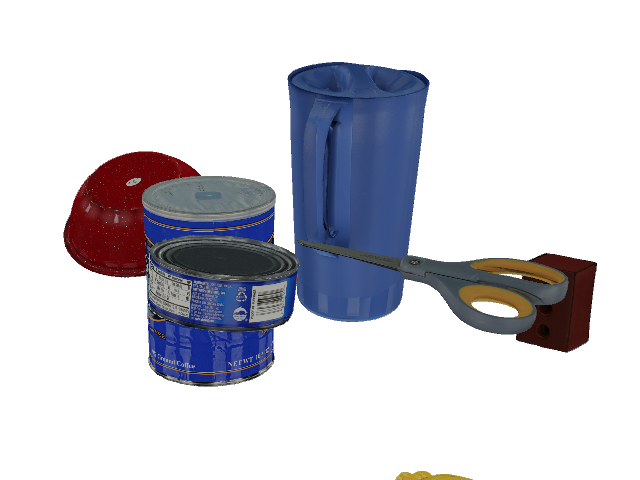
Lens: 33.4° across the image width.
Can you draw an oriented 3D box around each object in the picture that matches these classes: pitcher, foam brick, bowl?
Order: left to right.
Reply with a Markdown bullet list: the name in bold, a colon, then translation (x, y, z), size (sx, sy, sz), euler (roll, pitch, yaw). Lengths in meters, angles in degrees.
- **bowl**: translation (-0.176, -0.038, 1.034), size (0.162, 0.055, 0.162), euler (-5, 41, 4)
- **pitcher**: translation (0.028, -0.044, 1.038), size (0.149, 0.243, 0.145), euler (-8, 25, -22)
- **foam brick**: translation (0.216, 0.056, 0.976), size (0.053, 0.078, 0.051), euler (12, 17, 34)

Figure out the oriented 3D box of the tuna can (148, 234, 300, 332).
- **tuna can**: translation (-0.056, 0.024, 0.616), size (0.086, 0.034, 0.086), euler (6, 14, -2)

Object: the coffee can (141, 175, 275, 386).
- **coffee can**: translation (-0.087, 0.030, 0.841), size (0.103, 0.140, 0.103), euler (1, 19, -1)

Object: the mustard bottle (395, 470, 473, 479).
- **mustard bottle**: translation (0.126, 0.248, 0.903), size (0.096, 0.058, 0.192), euler (-18, 27, -28)

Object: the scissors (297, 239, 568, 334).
- **scissors**: translation (0.071, 0.030, 0.750), size (0.202, 0.016, 0.096), euler (5, 27, 12)
